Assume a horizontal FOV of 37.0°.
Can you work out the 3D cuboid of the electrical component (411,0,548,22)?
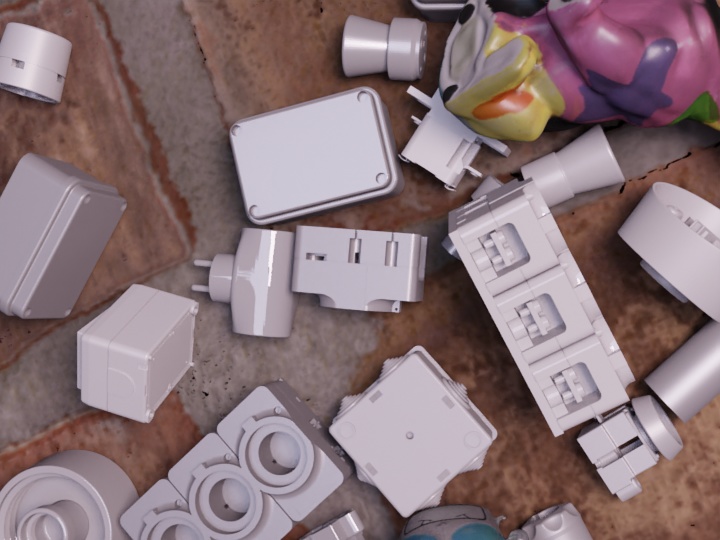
[{"bbox_3d":[0.094,-0.218,0.755,0.113,0.057,0.078,2,90,11],"label":"electrical component"}]

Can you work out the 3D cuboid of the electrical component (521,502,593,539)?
[{"bbox_3d":[0.143,0.197,0.749,0.043,0.043,0.062,-28,86,9],"label":"electrical component"}]

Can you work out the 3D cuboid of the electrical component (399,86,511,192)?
[{"bbox_3d":[0.064,-0.095,0.768,0.081,0.042,0.063,34,97,10],"label":"electrical component"}]

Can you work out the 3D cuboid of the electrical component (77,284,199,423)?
[{"bbox_3d":[-0.161,0.055,0.788,0.061,0.096,0.061,16,122,11],"label":"electrical component"}]

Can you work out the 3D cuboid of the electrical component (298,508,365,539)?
[{"bbox_3d":[-0.015,0.211,0.777,0.066,0.048,0.055,-33,83,26],"label":"electrical component"}]

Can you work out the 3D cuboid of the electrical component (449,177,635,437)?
[{"bbox_3d":[0.121,0.020,0.715,0.062,0.089,0.150,-27,99,10],"label":"electrical component"}]

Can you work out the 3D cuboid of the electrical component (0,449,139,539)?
[{"bbox_3d":[-0.226,0.194,0.811,0.108,0.060,0.108,0,89,11],"label":"electrical component"}]

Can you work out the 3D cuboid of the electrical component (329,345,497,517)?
[{"bbox_3d":[0.037,0.115,0.766,0.100,0.048,0.099,-42,84,5],"label":"electrical component"}]

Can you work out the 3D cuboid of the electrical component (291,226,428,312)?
[{"bbox_3d":[0.000,0.000,0.775,0.089,0.050,0.055,5,90,11],"label":"electrical component"}]

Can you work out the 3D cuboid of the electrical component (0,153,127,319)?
[{"bbox_3d":[-0.235,-0.023,0.807,0.057,0.078,0.113,30,95,13],"label":"electrical component"}]

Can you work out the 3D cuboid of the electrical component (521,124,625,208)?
[{"bbox_3d":[0.146,-0.068,0.753,0.065,0.044,0.044,-24,85,14],"label":"electrical component"}]

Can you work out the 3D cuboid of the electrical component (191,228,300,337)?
[{"bbox_3d":[-0.086,0.007,0.795,0.079,0.043,0.077,6,90,11],"label":"electrical component"}]

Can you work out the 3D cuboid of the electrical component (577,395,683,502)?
[{"bbox_3d":[0.187,0.117,0.740,0.055,0.048,0.066,-34,83,16],"label":"electrical component"}]

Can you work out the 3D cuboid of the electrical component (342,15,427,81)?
[{"bbox_3d":[0.018,-0.160,0.776,0.055,0.045,0.045,5,90,10],"label":"electrical component"}]

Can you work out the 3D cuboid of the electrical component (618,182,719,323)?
[{"bbox_3d":[0.222,-0.014,0.710,0.099,0.099,0.064,43,103,8],"label":"electrical component"}]

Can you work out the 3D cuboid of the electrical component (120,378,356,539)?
[{"bbox_3d":[-0.088,0.163,0.784,0.150,0.062,0.089,-43,82,8],"label":"electrical component"}]

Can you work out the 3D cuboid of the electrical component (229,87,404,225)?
[{"bbox_3d":[-0.031,-0.080,0.778,0.113,0.057,0.078,-13,87,11],"label":"electrical component"}]

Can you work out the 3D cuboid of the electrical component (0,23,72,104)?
[{"bbox_3d":[-0.251,-0.158,0.824,0.055,0.055,0.047,15,89,11],"label":"electrical component"}]
